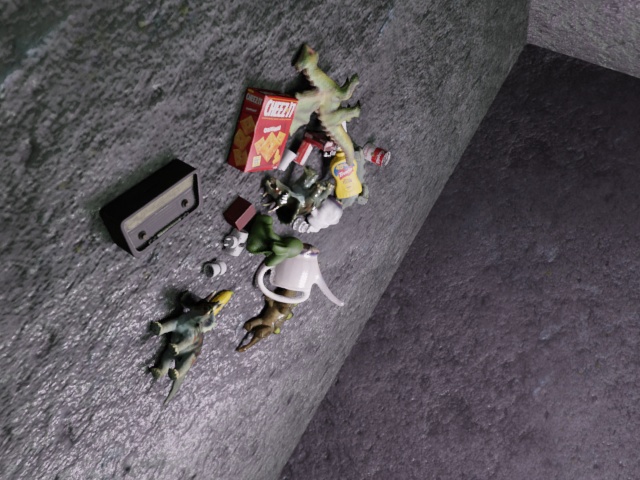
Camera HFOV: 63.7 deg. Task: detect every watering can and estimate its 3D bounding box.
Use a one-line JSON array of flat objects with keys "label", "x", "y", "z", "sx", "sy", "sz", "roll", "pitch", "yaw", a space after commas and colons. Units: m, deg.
[{"label": "watering can", "x": -0.056, "y": 0.123, "z": 1.864, "sx": 0.104, "sy": 0.347, "sz": 0.224, "roll": -157, "pitch": -101, "yaw": -72}]

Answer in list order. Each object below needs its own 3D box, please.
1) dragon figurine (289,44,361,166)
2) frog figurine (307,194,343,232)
[{"label": "dragon figurine", "x": -0.002, "y": -0.377, "z": 1.537, "sx": 0.244, "sy": 0.124, "sz": 0.401, "roll": -15, "pitch": 124, "yaw": -17}, {"label": "frog figurine", "x": 0.006, "y": -0.097, "z": 1.919, "sx": 0.136, "sy": 0.124, "sz": 0.159, "roll": 34, "pitch": 95, "yaw": -34}]
